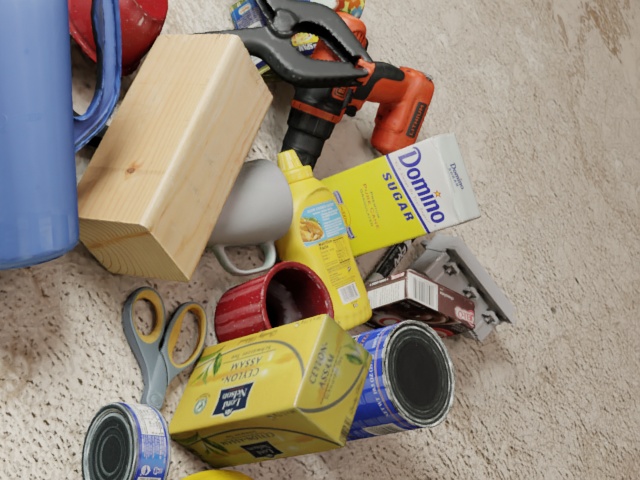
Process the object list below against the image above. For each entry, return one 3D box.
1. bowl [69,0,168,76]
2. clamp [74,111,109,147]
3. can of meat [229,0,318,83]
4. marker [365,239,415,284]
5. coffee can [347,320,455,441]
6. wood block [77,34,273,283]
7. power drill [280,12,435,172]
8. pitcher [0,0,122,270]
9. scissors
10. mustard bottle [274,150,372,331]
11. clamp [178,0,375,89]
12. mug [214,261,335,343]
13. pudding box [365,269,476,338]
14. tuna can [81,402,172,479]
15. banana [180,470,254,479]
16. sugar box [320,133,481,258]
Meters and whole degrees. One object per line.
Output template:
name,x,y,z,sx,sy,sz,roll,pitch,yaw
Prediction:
bowl,-0.185,-0.233,0.969,0.162,0.055,0.162,-17,90,-71
clamp,-0.231,-0.101,0.927,0.171,0.039,0.120,58,39,-21
can of meat,-0.042,-0.220,1.152,0.101,0.058,0.084,-15,84,-48
marker,0.085,0.018,1.219,0.020,0.020,0.121,55,44,-16
coffee can,0.046,0.142,1.042,0.102,0.141,0.103,18,63,-40
wood block,-0.130,-0.076,0.941,0.090,0.091,0.206,59,45,-49
power drill,0.041,-0.140,1.172,0.187,0.057,0.184,10,104,-54
pitcher,-0.238,-0.107,0.809,0.145,0.149,0.243,-51,140,-72
scissors,-0.158,0.124,0.933,0.096,0.016,0.201,45,48,-22
mustard bottle,-0.008,0.001,1.092,0.096,0.058,0.191,-19,93,-53
clamp,-0.049,-0.202,1.054,0.210,0.036,0.164,32,67,-2
mug,-0.042,0.086,1.017,0.093,0.082,0.117,-27,95,-47
pudding box,0.100,0.076,1.161,0.113,0.090,0.039,28,55,-35
tuna can,-0.158,0.174,0.862,0.033,0.086,0.086,14,65,-40
banana,-0.124,0.242,0.911,0.197,0.037,0.069,-34,129,-44
sugar box,0.074,-0.041,1.113,0.048,0.177,0.093,-16,87,-48
